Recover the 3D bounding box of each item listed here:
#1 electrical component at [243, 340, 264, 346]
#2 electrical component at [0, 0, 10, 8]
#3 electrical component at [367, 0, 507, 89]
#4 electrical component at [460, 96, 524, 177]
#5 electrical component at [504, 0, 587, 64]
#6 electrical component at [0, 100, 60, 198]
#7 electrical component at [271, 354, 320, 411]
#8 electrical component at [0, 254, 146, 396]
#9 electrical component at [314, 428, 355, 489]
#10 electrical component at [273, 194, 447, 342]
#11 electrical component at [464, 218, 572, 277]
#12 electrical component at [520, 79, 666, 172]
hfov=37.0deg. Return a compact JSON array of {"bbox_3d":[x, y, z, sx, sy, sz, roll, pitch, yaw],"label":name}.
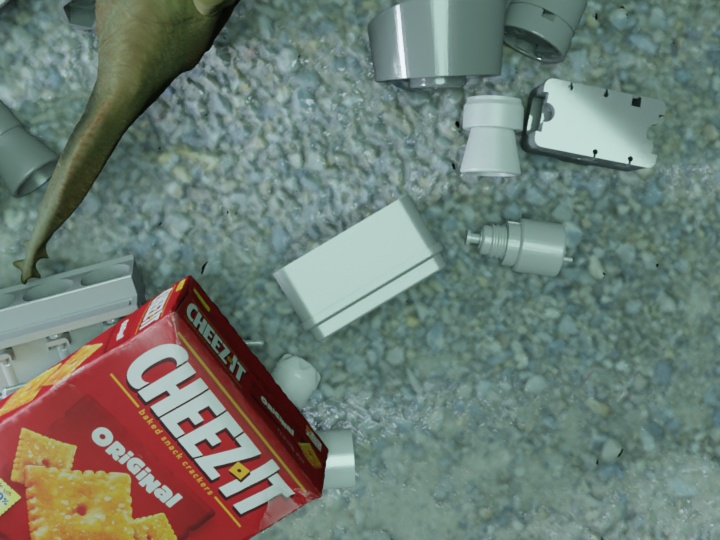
[{"bbox_3d":[-0.107,0.064,0.782,0.076,0.047,0.083,-2,92,-4],"label":"electrical component"},{"bbox_3d":[-0.284,-0.205,0.754,0.121,0.063,0.078,-40,94,-2],"label":"electrical component"},{"bbox_3d":[0.055,-0.162,0.762,0.099,0.099,0.064,-4,98,-4],"label":"electrical component"},{"bbox_3d":[0.098,-0.098,0.793,0.045,0.045,0.055,3,91,-4],"label":"electrical component"},{"bbox_3d":[0.135,-0.186,0.789,0.055,0.055,0.047,27,86,-4],"label":"electrical component"},{"bbox_3d":[-0.252,-0.090,0.771,0.044,0.044,0.065,-42,89,-2],"label":"electrical component"},{"bbox_3d":[-0.057,0.094,0.787,0.035,0.035,0.061,35,72,-4],"label":"electrical component"},{"bbox_3d":[-0.212,0.040,0.762,0.121,0.078,0.063,-15,112,-4],"label":"electrical component"},{"bbox_3d":[-0.046,0.140,0.790,0.081,0.043,0.043,-4,92,-4],"label":"electrical component"},{"bbox_3d":[0.000,0.000,0.773,0.113,0.078,0.057,-31,90,-3],"label":"electrical component"},{"bbox_3d":[0.117,-0.019,0.799,0.078,0.040,0.040,8,91,-4],"label":"electrical component"},{"bbox_3d":[0.169,-0.105,0.793,0.089,0.056,0.050,11,91,-4],"label":"electrical component"}]
